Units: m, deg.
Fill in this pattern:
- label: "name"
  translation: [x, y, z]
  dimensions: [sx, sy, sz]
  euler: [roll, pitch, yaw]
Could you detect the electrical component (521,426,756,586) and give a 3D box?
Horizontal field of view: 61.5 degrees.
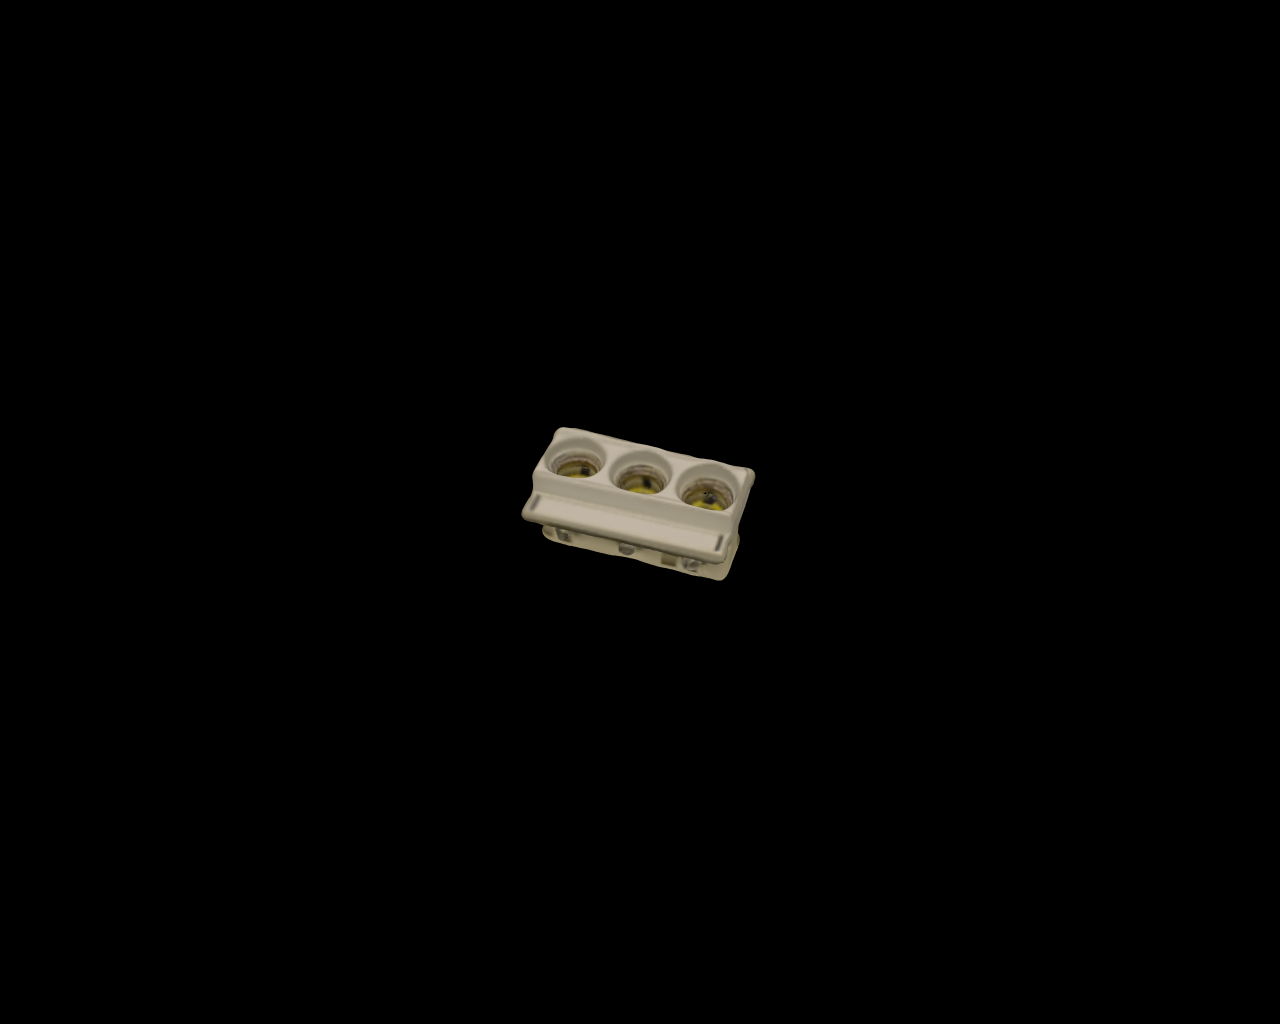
- label: "electrical component"
  translation: [0.001, -0.003, 0.650]
  dimensions: [0.121, 0.063, 0.079]
  euler: [13, 47, 12]
